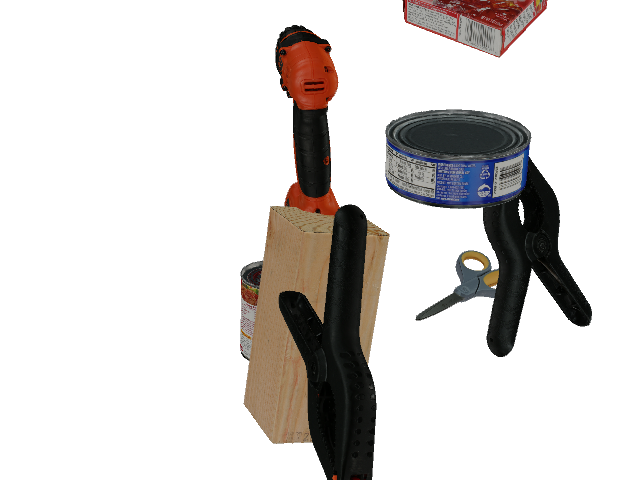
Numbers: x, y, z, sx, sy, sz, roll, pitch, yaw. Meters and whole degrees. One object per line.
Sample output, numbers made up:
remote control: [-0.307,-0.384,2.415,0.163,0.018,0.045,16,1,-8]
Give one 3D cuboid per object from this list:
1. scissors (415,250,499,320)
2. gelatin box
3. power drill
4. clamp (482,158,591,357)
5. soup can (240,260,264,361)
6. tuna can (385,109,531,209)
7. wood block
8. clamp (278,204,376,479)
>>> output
scissors: [0.163,0.051,1.287,0.201,0.016,0.096,-8,39,-36]
gelatin box: [0.119,-0.184,0.820,0.089,0.030,0.073,27,55,26]
power drill: [-0.014,-0.109,1.044,0.057,0.188,0.184,-6,23,-3]
clamp: [0.170,0.013,0.908,0.120,0.171,0.039,-25,10,-40]
soup can: [-0.058,0.083,1.225,0.068,0.102,0.068,2,25,-1]
tuna can: [0.081,-0.050,0.638,0.086,0.034,0.086,0,25,0]
wood block: [-0.006,0.079,1.017,0.090,0.206,0.091,2,16,-23]
clamp: [0.013,0.088,0.809,0.036,0.210,0.165,2,-35,-19]
